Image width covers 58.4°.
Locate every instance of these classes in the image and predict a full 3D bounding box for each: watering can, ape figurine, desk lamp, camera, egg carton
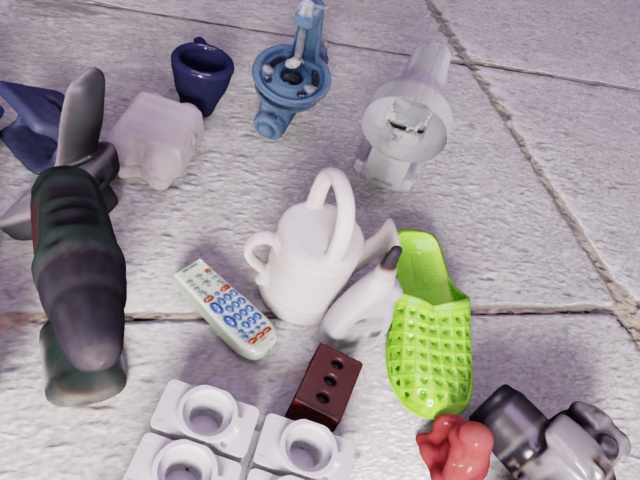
[{"bbox_3d":[0.005,0.001,0.648,0.173,0.194,0.100,-19,58,-34],"label":"watering can"},{"bbox_3d":[0.143,0.211,0.579,0.076,0.092,0.078,29,45,7],"label":"ape figurine"},{"bbox_3d":[0.123,-0.175,0.845,0.118,0.213,0.203,22,45,0],"label":"desk lamp"},{"bbox_3d":[0.241,0.211,0.612,0.143,0.101,0.136,-25,62,-37],"label":"camera"},{"bbox_3d":[-0.220,-0.137,0.776,0.107,0.069,0.150,17,45,-6],"label":"egg carton"}]

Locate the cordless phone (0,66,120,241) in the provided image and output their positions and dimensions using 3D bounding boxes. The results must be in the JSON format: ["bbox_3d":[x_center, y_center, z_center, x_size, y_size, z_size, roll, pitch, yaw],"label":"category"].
[{"bbox_3d":[-0.282,-0.091,0.625,0.094,0.185,0.147,20,45,-3],"label":"cordless phone"}]

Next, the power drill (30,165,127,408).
[{"bbox_3d":[-0.208,0.056,0.501,0.076,0.208,0.229,-7,52,-27],"label":"power drill"}]

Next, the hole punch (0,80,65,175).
[{"bbox_3d":[-0.344,-0.154,0.727,0.108,0.091,0.101,42,48,18],"label":"hole punch"}]

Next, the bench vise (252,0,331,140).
[{"bbox_3d":[-0.036,-0.289,0.884,0.121,0.219,0.207,13,45,-10],"label":"bench vise"}]

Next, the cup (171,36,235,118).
[{"bbox_3d":[-0.185,-0.245,0.872,0.092,0.095,0.117,0,49,-21],"label":"cup"}]

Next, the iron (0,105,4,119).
[{"bbox_3d":[-0.448,-0.112,0.610,0.119,0.141,0.258,15,45,-8],"label":"iron"}]

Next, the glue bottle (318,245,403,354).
[{"bbox_3d":[0.055,0.065,0.623,0.078,0.173,0.037,-3,50,-24],"label":"glue bottle"}]
